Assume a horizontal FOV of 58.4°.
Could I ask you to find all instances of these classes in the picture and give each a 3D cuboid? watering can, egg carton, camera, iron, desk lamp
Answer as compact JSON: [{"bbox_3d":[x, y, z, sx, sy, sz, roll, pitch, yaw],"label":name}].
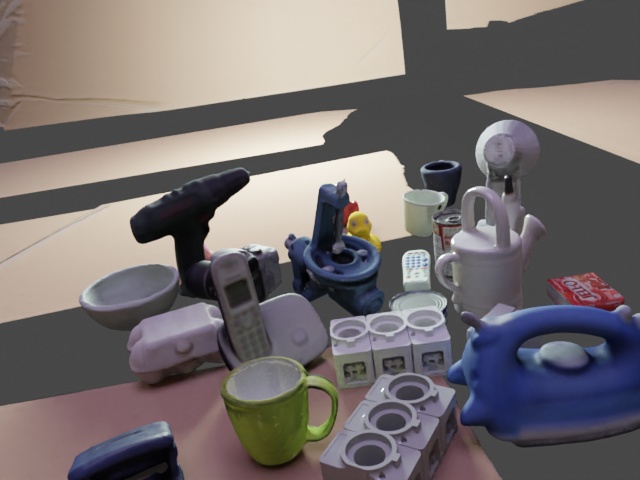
[{"bbox_3d":[0.248,0.012,0.840,0.173,0.194,0.100,-25,27,-36],"label":"watering can"},{"bbox_3d":[-0.203,0.150,0.837,0.150,0.069,0.107,-16,23,-17],"label":"egg carton"},{"bbox_3d":[-0.159,0.057,1.007,0.136,0.101,0.143,3,25,27],"label":"camera"},{"bbox_3d":[0.271,0.126,0.619,0.258,0.141,0.118,-7,22,3],"label":"iron"},{"bbox_3d":[0.347,-0.109,1.077,0.117,0.214,0.203,1,24,23],"label":"desk lamp"}]

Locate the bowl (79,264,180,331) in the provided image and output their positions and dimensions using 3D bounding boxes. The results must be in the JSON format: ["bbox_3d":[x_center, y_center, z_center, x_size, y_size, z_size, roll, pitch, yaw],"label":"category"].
[{"bbox_3d":[-0.316,0.107,0.978,0.167,0.075,0.167,-7,22,3],"label":"bowl"}]

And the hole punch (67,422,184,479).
[{"bbox_3d":[-0.206,0.233,0.602,0.109,0.091,0.100,-18,23,-21],"label":"hole punch"}]

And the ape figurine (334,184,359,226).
[{"bbox_3d":[0.045,-0.082,1.289,0.077,0.092,0.076,1,24,24],"label":"ape figurine"}]

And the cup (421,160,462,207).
[{"bbox_3d":[0.280,-0.129,1.312,0.091,0.095,0.118,-3,22,13],"label":"cup"}]

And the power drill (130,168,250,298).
[{"bbox_3d":[-0.219,-0.010,1.051,0.230,0.209,0.075,-18,24,-23],"label":"power drill"}]

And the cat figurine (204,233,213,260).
[{"bbox_3d":[-0.263,-0.005,1.177,0.067,0.118,0.127,-9,22,0],"label":"cat figurine"}]

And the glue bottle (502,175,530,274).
[{"bbox_3d":[0.309,-0.022,0.931,0.078,0.173,0.037,-26,28,-36],"label":"glue bottle"}]

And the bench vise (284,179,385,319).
[{"bbox_3d":[0.002,0.008,0.908,0.206,0.220,0.122,6,26,33],"label":"bench vise"}]

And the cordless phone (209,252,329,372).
[{"bbox_3d":[-0.072,0.093,0.772,0.148,0.185,0.093,-24,26,-33],"label":"cordless phone"}]

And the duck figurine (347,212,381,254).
[{"bbox_3d":[0.077,-0.015,1.118,0.077,0.086,0.104,-11,22,-5],"label":"duck figurine"}]
